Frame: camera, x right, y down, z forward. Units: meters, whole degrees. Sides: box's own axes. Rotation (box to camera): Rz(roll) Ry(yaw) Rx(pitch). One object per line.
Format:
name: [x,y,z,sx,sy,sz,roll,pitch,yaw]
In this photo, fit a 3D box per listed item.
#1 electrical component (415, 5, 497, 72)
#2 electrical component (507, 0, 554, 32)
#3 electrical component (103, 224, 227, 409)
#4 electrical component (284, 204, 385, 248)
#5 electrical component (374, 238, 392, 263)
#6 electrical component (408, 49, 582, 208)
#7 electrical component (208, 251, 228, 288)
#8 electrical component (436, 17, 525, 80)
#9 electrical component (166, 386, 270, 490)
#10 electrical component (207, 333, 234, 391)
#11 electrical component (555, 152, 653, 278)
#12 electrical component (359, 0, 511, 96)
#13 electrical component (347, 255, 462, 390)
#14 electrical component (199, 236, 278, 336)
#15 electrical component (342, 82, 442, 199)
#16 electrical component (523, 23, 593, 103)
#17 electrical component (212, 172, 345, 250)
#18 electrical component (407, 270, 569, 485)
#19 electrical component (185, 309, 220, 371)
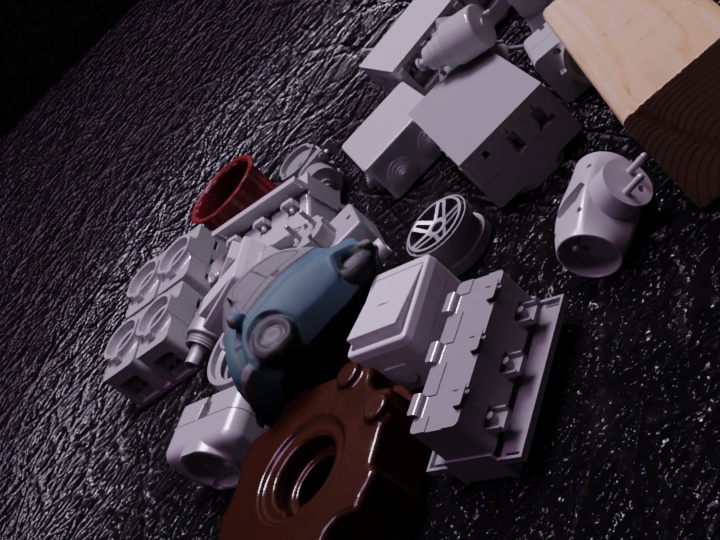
electrical component: [0.080,-0.193,0.915,0.078,0.040,0.040,-27,33,38]
electrical component: [0.161,-0.237,0.966,0.044,0.065,0.044,-37,28,24]
electrical component: [-0.209,0.044,1.172,0.105,0.060,0.186,-33,30,30]
electrical component: [-0.034,-0.024,0.971,0.083,0.076,0.047,-45,26,10]
electrical component: [0.000,0.000,0.923,0.062,0.043,0.043,-44,26,8]
electrical component: [0.110,-0.121,0.891,0.089,0.062,0.150,-45,26,8]
electrical component: [-0.144,0.000,1.161,0.035,0.035,0.061,-37,26,25]
electrical component: [0.113,-0.188,0.976,0.076,0.083,0.047,-10,27,-7]
electrical component: [-0.114,0.142,0.896,0.095,0.054,0.059,-26,34,40]
electrical component: [-0.088,0.070,0.947,0.108,0.060,0.108,-37,28,24]
electrical component: [0.165,-0.046,0.706,0.079,0.043,0.077,123,170,-53]
electrical component: [0.083,-0.241,1.099,0.150,0.062,0.089,-51,26,-4]
electrical component: [0.038,0.034,0.796,0.062,0.061,0.096,-24,36,42]
electrical component: [-0.106,0.016,1.016,0.096,0.061,0.061,-55,16,39]
electrical component: [0.038,-0.123,1.022,0.099,0.048,0.099,-47,26,5]
electrical component: [0.186,-0.187,0.874,0.089,0.050,0.055,-40,27,19]
electrical component: [-0.077,-0.035,1.060,0.121,0.079,0.063,-30,47,34]
electrical component: [0.080,0.065,0.684,0.079,0.063,0.121,-20,38,45]
electrical component: [-0.153,0.070,1.069,0.043,0.043,0.062,-15,43,50]
